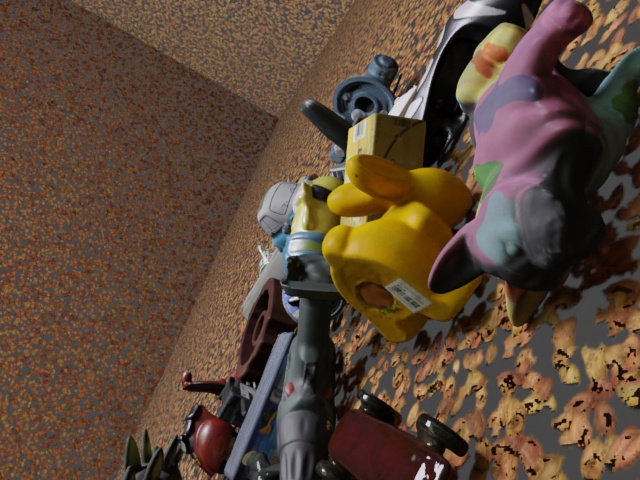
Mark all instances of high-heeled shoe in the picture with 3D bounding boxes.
[{"bbox_3d":[0.170,-0.186,0.630,0.248,0.086,0.145,129,161,-57],"label":"high-heeled shoe"}]

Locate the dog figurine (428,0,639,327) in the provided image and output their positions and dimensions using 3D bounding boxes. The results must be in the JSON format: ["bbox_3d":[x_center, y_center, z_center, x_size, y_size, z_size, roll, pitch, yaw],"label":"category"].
[{"bbox_3d":[0.148,-0.052,0.406,0.219,0.108,0.192,-66,15,-1],"label":"dog figurine"}]

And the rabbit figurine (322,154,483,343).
[{"bbox_3d":[0.081,-0.010,0.526,0.173,0.162,0.121,-50,-7,-31],"label":"rabbit figurine"}]

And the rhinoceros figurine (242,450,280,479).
[{"bbox_3d":[-0.076,0.328,0.586,0.190,0.073,0.112,-61,24,-1],"label":"rhinoceros figurine"}]

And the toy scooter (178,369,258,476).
[{"bbox_3d":[-0.184,0.288,0.899,0.075,0.135,0.184,-43,25,50],"label":"toy scooter"}]

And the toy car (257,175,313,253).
[{"bbox_3d":[-0.044,-0.043,0.843,0.162,0.103,0.109,-25,38,61],"label":"toy car"}]

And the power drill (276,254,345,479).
[{"bbox_3d":[-0.007,0.131,0.582,0.232,0.086,0.207,-82,-9,-70],"label":"power drill"}]

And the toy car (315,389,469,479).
[{"bbox_3d":[0.053,0.176,0.426,0.089,0.053,0.202,-54,8,-16],"label":"toy car"}]

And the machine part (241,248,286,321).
[{"bbox_3d":[-0.081,0.084,1.029,0.243,0.079,0.079,-59,14,18],"label":"machine part"}]

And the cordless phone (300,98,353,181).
[{"bbox_3d":[0.036,-0.128,0.770,0.088,0.184,0.147,-53,14,-3],"label":"cordless phone"}]

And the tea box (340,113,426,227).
[{"bbox_3d":[0.073,-0.058,0.652,0.098,0.068,0.169,-176,91,-75],"label":"tea box"}]

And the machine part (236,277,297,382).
[{"bbox_3d":[-0.089,0.156,0.923,0.179,0.056,0.179,-160,90,-75],"label":"machine part"}]

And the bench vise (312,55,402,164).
[{"bbox_3d":[0.063,-0.211,0.977,0.223,0.129,0.241,-45,15,48],"label":"bench vise"}]

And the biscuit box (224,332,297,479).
[{"bbox_3d":[-0.059,0.227,0.718,0.063,0.059,0.202,-27,37,65],"label":"biscuit box"}]

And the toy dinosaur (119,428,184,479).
[{"bbox_3d":[-0.279,0.409,0.848,0.471,0.105,0.198,116,158,-77],"label":"toy dinosaur"}]

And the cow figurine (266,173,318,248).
[{"bbox_3d":[-0.052,-0.046,1.154,0.195,0.085,0.127,-66,20,-2],"label":"cow figurine"}]

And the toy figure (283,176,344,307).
[{"bbox_3d":[-0.002,-0.001,0.721,0.082,0.089,0.180,134,146,-59],"label":"toy figure"}]

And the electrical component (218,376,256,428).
[{"bbox_3d":[-0.116,0.263,0.832,0.047,0.075,0.119,-61,17,3],"label":"electrical component"}]
